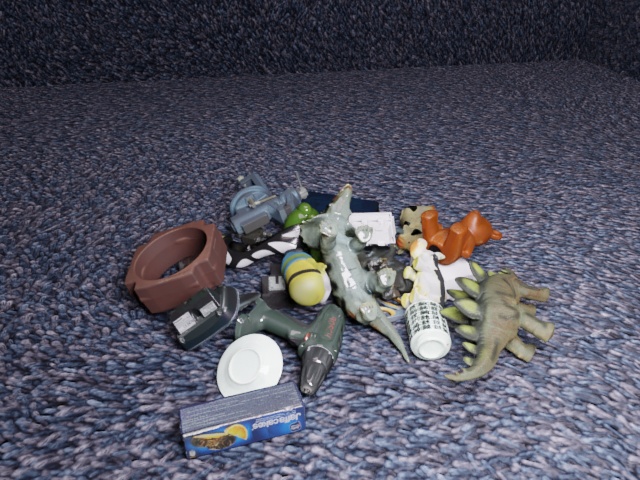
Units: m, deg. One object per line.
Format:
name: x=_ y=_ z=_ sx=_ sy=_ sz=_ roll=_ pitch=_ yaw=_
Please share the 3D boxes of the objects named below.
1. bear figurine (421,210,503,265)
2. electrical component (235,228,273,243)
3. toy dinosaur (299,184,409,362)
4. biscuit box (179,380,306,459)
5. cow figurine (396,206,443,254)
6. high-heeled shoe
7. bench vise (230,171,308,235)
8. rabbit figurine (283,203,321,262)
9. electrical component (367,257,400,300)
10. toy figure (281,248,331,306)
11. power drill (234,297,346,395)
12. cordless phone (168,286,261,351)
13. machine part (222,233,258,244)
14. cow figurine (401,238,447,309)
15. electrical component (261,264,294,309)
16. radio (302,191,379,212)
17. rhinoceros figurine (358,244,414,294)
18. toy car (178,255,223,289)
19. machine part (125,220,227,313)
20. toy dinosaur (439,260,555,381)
bear figurine: x=0.331 y=-0.024 z=1.235 sx=0.196 sy=0.131 sz=0.120 roll=-27 pitch=41 yaw=-28
electrical component: x=-0.176 y=-0.012 z=1.437 sx=0.094 sy=0.021 sz=0.063 roll=11 pitch=32 yaw=19
toy dinosaur: x=0.065 y=0.077 z=1.143 sx=0.131 sy=0.192 sz=0.405 roll=-14 pitch=77 yaw=-15
biscuit box: x=-0.126 y=0.295 z=0.888 sx=0.203 sy=0.059 sz=0.063 roll=-10 pitch=31 yaw=-14
cow figurine: x=0.248 y=-0.024 z=1.398 sx=0.127 sy=0.085 sz=0.195 roll=5 pitch=33 yaw=-3
high-heeled shoe: x=-0.157 y=-0.003 z=1.284 sx=0.249 sy=0.145 sz=0.086 roll=18 pitch=12 yaw=7
bench vise: x=-0.155 y=-0.116 z=1.444 sx=0.224 sy=0.128 sz=0.241 roll=-35 pitch=46 yaw=0
rabbit figurine: x=-0.003 y=-0.004 z=1.326 sx=0.121 sy=0.159 sz=0.170 roll=-9 pitch=46 yaw=-33
electrical component: x=0.137 y=0.084 z=1.169 sx=0.045 sy=0.078 sz=0.102 roll=9 pitch=60 yaw=-43
toy figure: x=-0.038 y=0.078 z=1.127 sx=0.089 sy=0.082 sz=0.180 roll=-23 pitch=30 yaw=-13
power drill: x=-0.060 y=0.190 z=1.045 sx=0.208 sy=0.085 sz=0.232 roll=8 pitch=30 yaw=21
cordless phone: x=-0.210 y=0.150 z=1.120 sx=0.146 sy=0.089 sz=0.184 roll=-35 pitch=-9 yaw=17
machine part: x=-0.223 y=0.013 z=1.383 sx=0.139 sy=0.039 sz=0.084 roll=10 pitch=24 yaw=20
cow figurine: x=0.235 y=0.078 z=1.160 sx=0.098 sy=0.068 sz=0.167 roll=18 pitch=60 yaw=-12
electrical component: x=-0.098 y=0.105 z=1.215 sx=0.075 sy=0.047 sz=0.119 roll=-4 pitch=31 yaw=-8
radio: x=0.045 y=-0.066 z=1.480 sx=0.230 sy=0.073 sz=0.131 roll=11 pitch=32 yaw=15
rhinoceros figurine: x=0.148 y=0.068 z=1.263 sx=0.112 sy=0.073 sz=0.191 roll=-35 pitch=46 yaw=-29
toy car: x=-0.277 y=0.087 z=1.245 sx=0.089 sy=0.053 sz=0.202 roll=-7 pitch=30 yaw=-17
machine part: x=-0.310 y=0.057 z=1.183 sx=0.202 sy=0.087 sz=0.201 roll=-15 pitch=36 yaw=7
toy dinosaur: x=0.337 y=0.149 z=1.040 sx=0.199 sy=0.105 sz=0.471 roll=25 pitch=28 yaw=9
